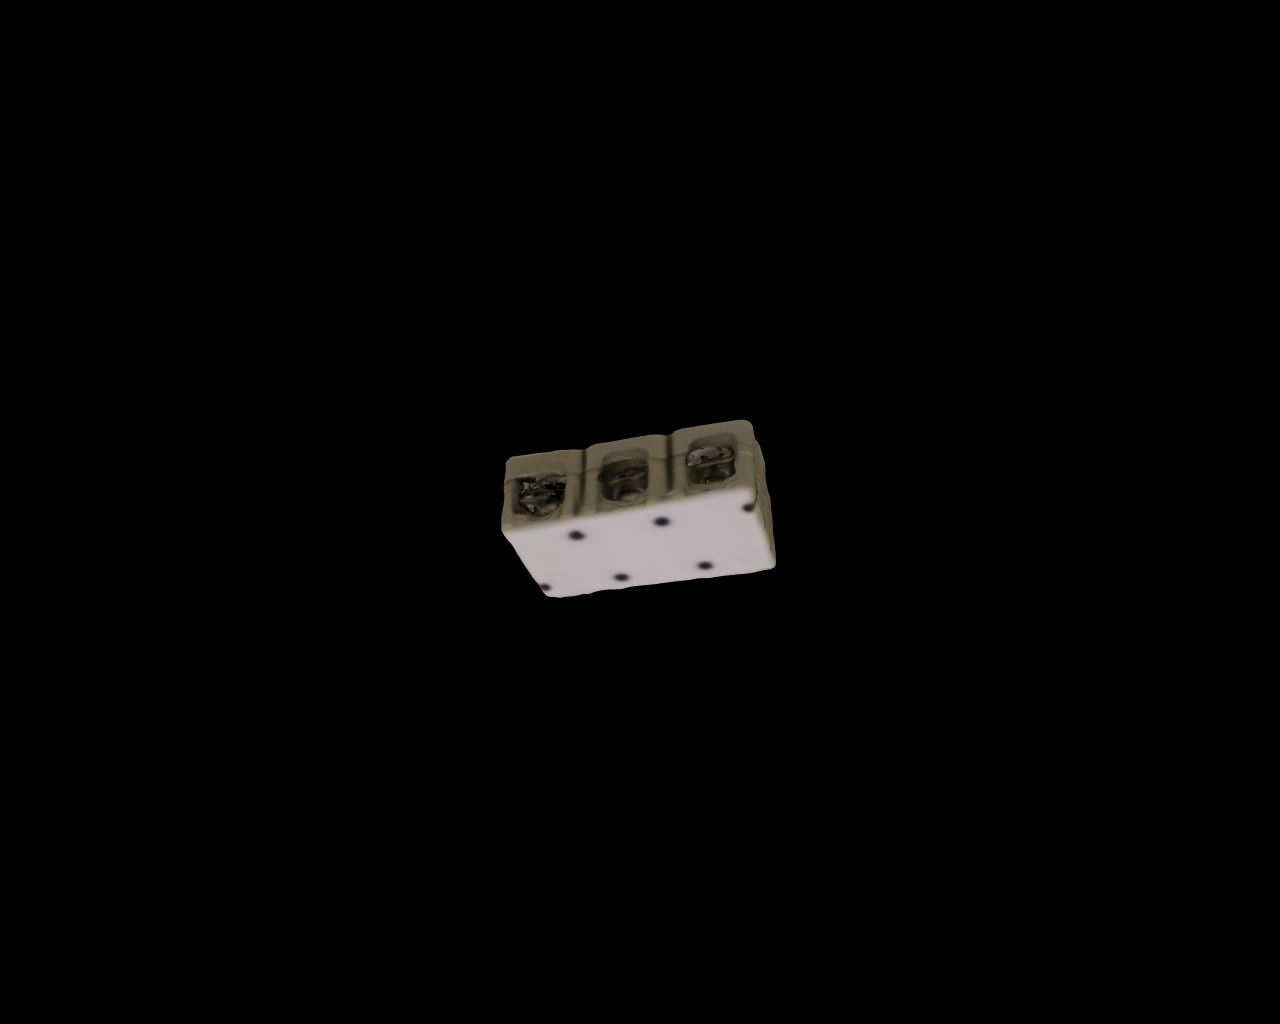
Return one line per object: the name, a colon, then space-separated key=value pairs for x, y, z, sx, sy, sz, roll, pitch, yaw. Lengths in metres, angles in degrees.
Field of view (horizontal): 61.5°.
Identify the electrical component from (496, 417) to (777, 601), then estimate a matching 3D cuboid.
electrical component: x=0.001 y=-0.003 z=0.650 sx=0.150 sy=0.062 sz=0.089 roll=-8 pitch=-35 yaw=11
